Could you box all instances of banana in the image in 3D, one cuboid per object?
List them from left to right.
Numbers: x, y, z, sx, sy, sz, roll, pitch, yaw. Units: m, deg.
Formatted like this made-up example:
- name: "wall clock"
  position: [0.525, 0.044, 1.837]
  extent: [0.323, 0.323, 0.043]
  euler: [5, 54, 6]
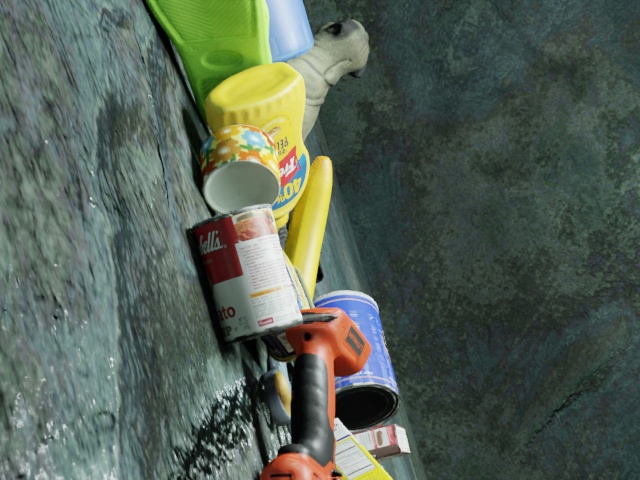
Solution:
- name: "banana"
  position: [-0.014, 0.011, 1.092]
  extent: [0.070, 0.037, 0.197]
  euler: [136, -33, -59]

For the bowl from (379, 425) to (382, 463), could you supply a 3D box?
- name: "bowl"
  position: [0.050, 0.243, 1.419]
  extent: [0.162, 0.055, 0.162]
  euler: [-18, 90, -85]

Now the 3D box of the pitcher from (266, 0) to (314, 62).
- name: "pitcher"
  position: [-0.096, -0.313, 1.200]
  extent: [0.149, 0.145, 0.243]
  euler: [-35, 109, -50]

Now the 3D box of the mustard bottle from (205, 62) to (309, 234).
- name: "mustard bottle"
  position: [-0.056, -0.077, 1.059]
  extent: [0.058, 0.096, 0.192]
  euler: [42, -30, 36]

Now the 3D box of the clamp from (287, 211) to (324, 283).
- name: "clamp"
  position: [-0.040, -0.040, 1.488]
  extent: [0.164, 0.036, 0.210]
  euler: [61, 12, -70]

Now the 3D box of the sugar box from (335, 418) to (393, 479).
- name: "sugar box"
  position: [0.044, 0.257, 1.059]
  extent: [0.176, 0.048, 0.093]
  euler: [31, -39, 62]

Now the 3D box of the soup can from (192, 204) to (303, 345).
- name: "soup can"
  position: [-0.058, 0.028, 0.873]
  extent: [0.068, 0.068, 0.102]
  euler: [18, 56, -84]

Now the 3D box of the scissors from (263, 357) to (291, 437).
- name: "scissors"
  position: [-0.033, 0.140, 1.042]
  extent: [0.202, 0.016, 0.096]
  euler: [-95, 161, -74]

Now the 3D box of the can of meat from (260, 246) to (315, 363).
- name: "can of meat"
  position: [-0.044, 0.050, 0.986]
  extent: [0.084, 0.057, 0.102]
  euler: [60, 6, -57]

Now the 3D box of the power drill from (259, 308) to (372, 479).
- name: "power drill"
  position: [0.008, 0.166, 0.915]
  extent: [0.184, 0.057, 0.187]
  euler: [55, 33, -55]

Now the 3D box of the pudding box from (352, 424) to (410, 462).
- name: "pudding box"
  position: [0.057, 0.249, 1.278]
  extent: [0.113, 0.090, 0.039]
  euler: [48, 26, -76]

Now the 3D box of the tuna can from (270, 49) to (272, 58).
- name: "tuna can"
  position: [-0.092, -0.181, 1.103]
  extent: [0.034, 0.086, 0.086]
  euler: [-95, 167, -61]

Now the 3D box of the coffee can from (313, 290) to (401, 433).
- name: "coffee can"
  position: [0.033, 0.146, 1.288]
  extent: [0.103, 0.103, 0.140]
  euler: [67, 8, -48]
